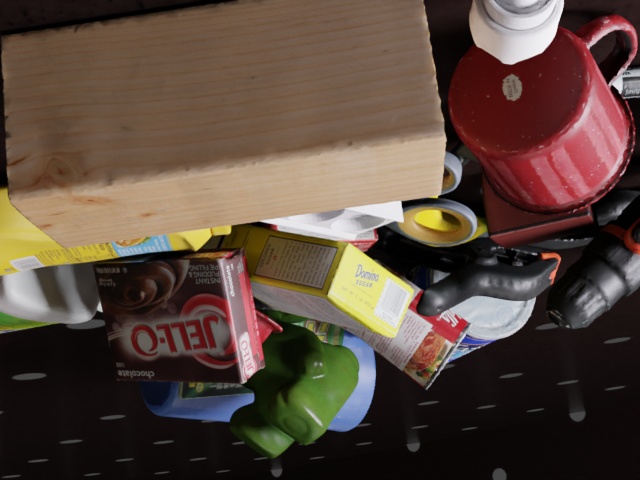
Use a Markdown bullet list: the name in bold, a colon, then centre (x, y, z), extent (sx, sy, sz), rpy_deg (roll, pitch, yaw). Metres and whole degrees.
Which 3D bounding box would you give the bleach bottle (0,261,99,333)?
- **bleach bottle**: centre (-0.304, 0.052, 0.869), extent (0.251, 0.068, 0.102), rpy_deg (-15, 159, 31)

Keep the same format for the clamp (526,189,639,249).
- **clamp**: centre (0.264, -0.023, 0.907), extent (0.209, 0.036, 0.165), rpy_deg (-3, 162, -28)

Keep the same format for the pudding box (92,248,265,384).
- **pudding box**: centre (-0.100, 0.053, 0.755), extent (0.114, 0.090, 0.039), rpy_deg (-2, -167, 30)

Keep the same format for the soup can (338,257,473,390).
- **soup can**: centre (0.068, 0.070, 0.902), extent (0.102, 0.068, 0.068), rpy_deg (35, 166, 9)

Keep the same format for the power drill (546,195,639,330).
- **power drill**: centre (0.240, -0.021, 0.748), extent (0.184, 0.057, 0.187), rpy_deg (-43, 167, -11)

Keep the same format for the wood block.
- **wood block**: centre (-0.045, -0.062, 0.544), extent (0.206, 0.091, 0.090), rpy_deg (-8, 164, 2)

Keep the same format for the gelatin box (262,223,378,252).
- **gelatin box**: centre (-0.006, 0.001, 0.881), extent (0.089, 0.030, 0.073), rpy_deg (-2, 163, -17)

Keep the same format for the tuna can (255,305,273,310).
- **tuna can**: centre (-0.023, 0.040, 0.947), extent (0.086, 0.034, 0.086), rpy_deg (0, -174, 0)

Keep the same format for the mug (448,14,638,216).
- **mug**: centre (0.130, -0.078, 0.595), extent (0.117, 0.093, 0.081), rpy_deg (-43, 150, 8)

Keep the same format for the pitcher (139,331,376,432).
- **pitcher**: centre (-0.065, 0.133, 1.166), extent (0.242, 0.149, 0.145), rpy_deg (8, 174, -33)

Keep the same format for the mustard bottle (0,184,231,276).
- **mustard bottle**: centre (-0.137, -0.015, 0.717), extent (0.191, 0.058, 0.096), rpy_deg (-6, 166, -3)

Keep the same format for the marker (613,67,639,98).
- **marker**: centre (0.226, -0.100, 0.661), extent (0.121, 0.020, 0.020), rpy_deg (-5, 164, -9)

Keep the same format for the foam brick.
- **foam brick**: centre (0.168, -0.029, 0.818), extent (0.078, 0.051, 0.053), rpy_deg (-13, 164, 20)

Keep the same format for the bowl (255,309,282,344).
- **bowl**: centre (-0.114, 0.060, 0.854), extent (0.162, 0.055, 0.162), rpy_deg (26, 170, 5)

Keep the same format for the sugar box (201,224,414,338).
- **sugar box**: centre (-0.029, 0.024, 0.788), extent (0.177, 0.048, 0.093), rpy_deg (13, 165, 40)

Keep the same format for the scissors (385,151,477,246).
- **scissors**: centre (0.028, -0.017, 0.773), extent (0.202, 0.016, 0.096), rpy_deg (-18, 127, 42)

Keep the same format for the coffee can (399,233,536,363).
- **coffee can**: centre (0.123, 0.058, 1.003), extent (0.102, 0.103, 0.140), rpy_deg (-1, 163, -20)

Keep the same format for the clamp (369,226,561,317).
- **clamp**: centre (0.122, 0.019, 0.902), extent (0.171, 0.120, 0.039), rpy_deg (-2, 127, -34)

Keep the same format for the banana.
- **banana**: centre (0.087, -0.028, 0.823), extent (0.070, 0.037, 0.197), rpy_deg (-33, 158, 14)
